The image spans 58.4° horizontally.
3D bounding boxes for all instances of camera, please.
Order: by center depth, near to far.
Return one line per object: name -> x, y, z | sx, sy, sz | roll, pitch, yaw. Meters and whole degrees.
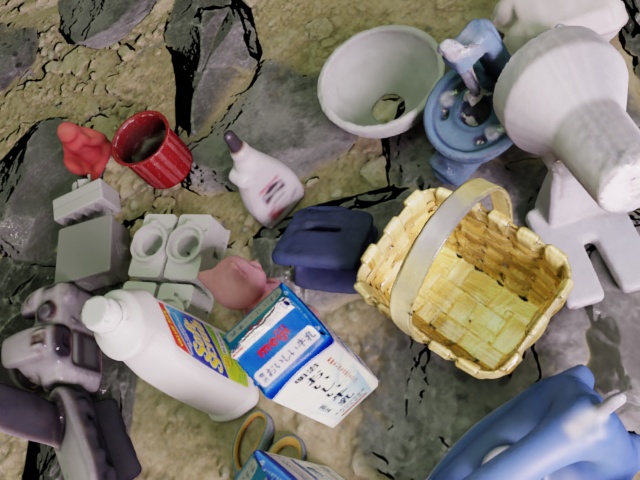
camera -> -0.369, 0.139, 0.742 | 0.136, 0.101, 0.143 | -20, 61, 10

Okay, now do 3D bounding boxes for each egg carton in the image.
egg carton -> 0.297, -0.281, 0.724 | 0.150, 0.069, 0.107 | -17, 62, 11

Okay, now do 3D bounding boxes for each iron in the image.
iron -> 0.161, 0.211, 0.501 | 0.258, 0.142, 0.118 | -35, 60, 1

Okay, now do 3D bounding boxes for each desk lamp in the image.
desk lamp -> 0.258, -0.068, 0.555 | 0.118, 0.214, 0.203 | -20, 61, 10

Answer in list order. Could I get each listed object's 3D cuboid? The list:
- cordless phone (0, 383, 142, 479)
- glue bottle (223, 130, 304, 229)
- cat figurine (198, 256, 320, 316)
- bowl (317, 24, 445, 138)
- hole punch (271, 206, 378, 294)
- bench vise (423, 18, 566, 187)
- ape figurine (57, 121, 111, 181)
cordless phone -> -0.296, 0.227, 0.627 | 0.094, 0.185, 0.147 | -40, 60, -2
glue bottle -> -0.077, -0.081, 0.701 | 0.037, 0.173, 0.078 | 34, 81, 29
cat figurine -> -0.075, 0.065, 0.665 | 0.127, 0.118, 0.067 | 32, 80, 29
bowl -> 0.085, -0.196, 0.755 | 0.167, 0.075, 0.167 | -7, 64, 16
hole punch -> 0.006, 0.002, 0.681 | 0.108, 0.091, 0.101 | 4, 68, 21
bench vise -> 0.187, -0.182, 0.629 | 0.121, 0.220, 0.207 | 27, 77, 28
ape figurine -> -0.366, -0.146, 0.878 | 0.077, 0.092, 0.076 | -26, 60, 6
